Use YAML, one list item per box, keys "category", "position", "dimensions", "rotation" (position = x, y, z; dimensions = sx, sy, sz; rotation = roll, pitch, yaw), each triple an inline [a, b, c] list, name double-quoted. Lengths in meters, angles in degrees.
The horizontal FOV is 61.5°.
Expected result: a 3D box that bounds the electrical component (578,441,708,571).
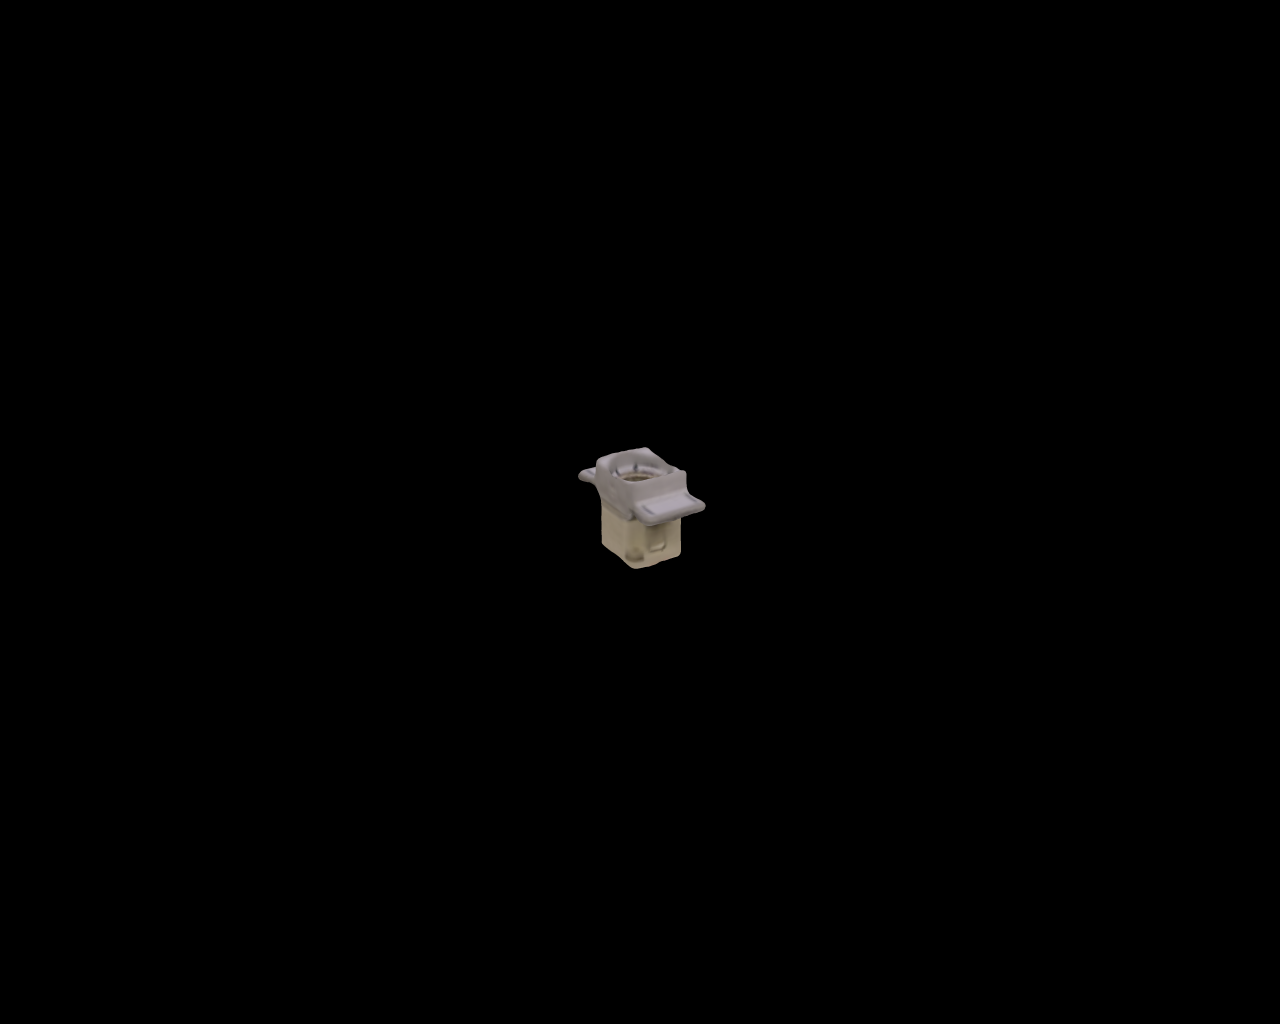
- category: "electrical component"
  position: [0.001, -0.003, 0.650]
  dimensions: [0.042, 0.063, 0.081]
  rotation: [-16, 31, -28]
